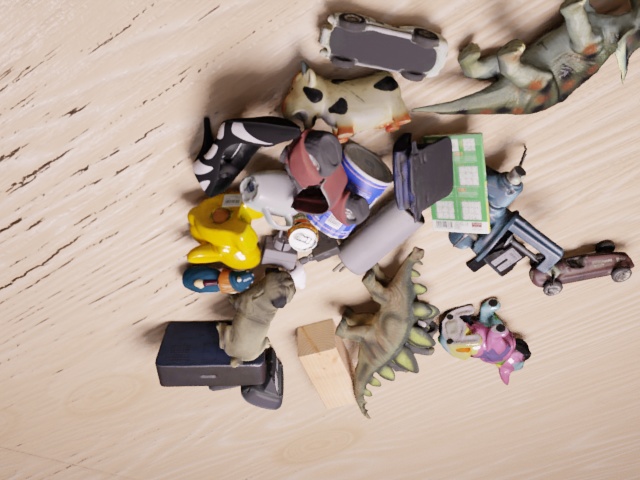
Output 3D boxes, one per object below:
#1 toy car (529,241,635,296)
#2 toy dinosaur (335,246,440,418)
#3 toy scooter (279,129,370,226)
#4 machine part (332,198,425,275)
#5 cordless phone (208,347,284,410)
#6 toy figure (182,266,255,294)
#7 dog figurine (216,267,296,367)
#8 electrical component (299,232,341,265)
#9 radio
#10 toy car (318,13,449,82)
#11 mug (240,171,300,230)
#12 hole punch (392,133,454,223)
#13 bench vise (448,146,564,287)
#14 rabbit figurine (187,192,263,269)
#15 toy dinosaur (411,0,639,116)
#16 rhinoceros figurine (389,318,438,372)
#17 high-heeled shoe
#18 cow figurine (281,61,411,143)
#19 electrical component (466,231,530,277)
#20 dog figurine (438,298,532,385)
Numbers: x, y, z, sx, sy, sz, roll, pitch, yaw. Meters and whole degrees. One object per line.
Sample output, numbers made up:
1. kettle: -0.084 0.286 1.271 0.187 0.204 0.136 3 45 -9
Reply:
1. toy car: 0.534 0.054 1.102 0.202 0.089 0.053 -12 132 8
2. toy dinosaur: 0.135 0.203 1.144 0.199 0.105 0.470 27 124 8
3. toy scooter: -0.010 -0.094 0.872 0.135 0.075 0.183 -2 131 41
4. machine part: 0.117 -0.009 1.040 0.079 0.079 0.243 35 117 -26
5. cordless phone: -0.178 0.335 1.247 0.184 0.147 0.088 -16 120 6
6. toy figure: -0.202 0.081 1.087 0.155 0.064 0.057 2 135 19
7. dog figurine: -0.123 0.157 1.075 0.121 0.172 0.190 12 153 -24
8. electrical component: -0.001 -0.003 1.046 0.102 0.078 0.045 -17 147 12
9. radio: -0.235 0.248 1.187 0.230 0.131 0.073 1 128 -4
10. toy car: 0.098 -0.297 0.829 0.202 0.056 0.073 9 133 -8
11. mug: -0.087 -0.072 0.938 0.081 0.109 0.107 -13 168 37
12. hole punch: 0.159 -0.117 0.919 0.116 0.092 0.142 -30 127 -37
13. bench vise: 0.352 -0.026 0.985 0.241 0.129 0.223 40 131 9
14. rabbit figurine: -0.173 0.004 1.016 0.162 0.122 0.173 -10 146 8
15. toy dinosaur: 0.356 -0.268 0.834 0.405 0.131 0.192 -30 123 27
16. rhinoceros figurine: 0.204 0.221 1.233 0.112 0.073 0.190 28 124 -10
17. high-heeled shoe: -0.124 -0.127 0.876 0.249 0.086 0.145 14 114 41
18. cow figurine: 0.034 -0.222 0.855 0.195 0.085 0.127 -12 87 -9
19. electrical component: 0.361 0.035 1.107 0.119 0.048 0.074 -36 121 21
20. dog figurine: 0.383 0.251 1.240 0.192 0.108 0.219 -19 129 11
